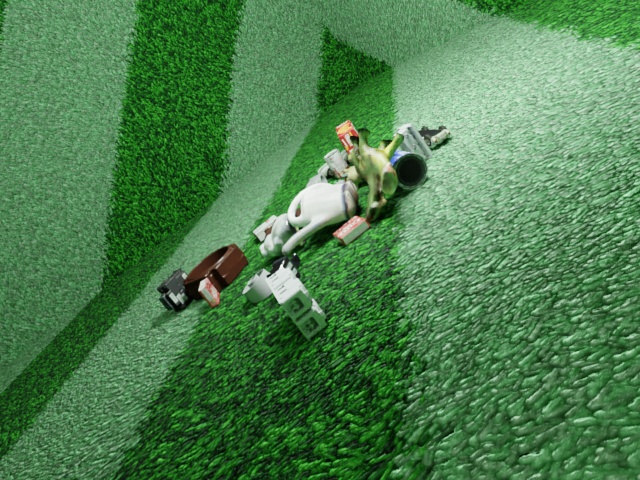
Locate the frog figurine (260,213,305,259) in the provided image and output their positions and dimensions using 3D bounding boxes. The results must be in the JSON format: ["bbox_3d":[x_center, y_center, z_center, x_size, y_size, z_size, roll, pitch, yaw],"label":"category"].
[{"bbox_3d":[-0.128,-0.015,1.640,0.158,0.120,0.141,-17,41,18],"label":"frog figurine"}]

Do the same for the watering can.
[{"bbox_3d":[0.005,-0.077,1.531,0.223,0.102,0.356,-11,34,16],"label":"watering can"}]

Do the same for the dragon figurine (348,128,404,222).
[{"bbox_3d":[0.136,-0.172,1.446,0.408,0.122,0.244,155,122,-77],"label":"dragon figurine"}]
